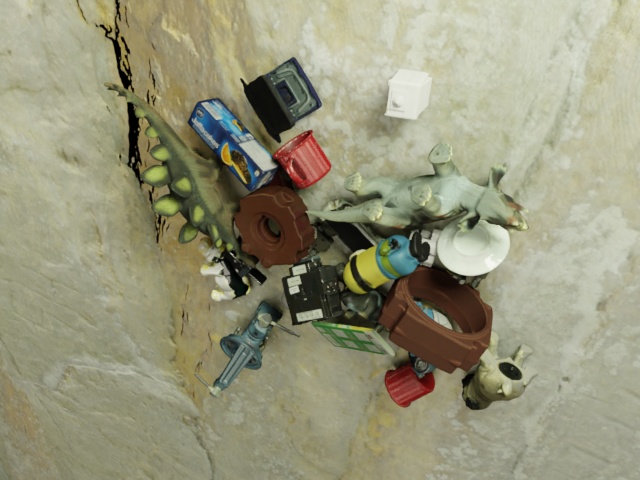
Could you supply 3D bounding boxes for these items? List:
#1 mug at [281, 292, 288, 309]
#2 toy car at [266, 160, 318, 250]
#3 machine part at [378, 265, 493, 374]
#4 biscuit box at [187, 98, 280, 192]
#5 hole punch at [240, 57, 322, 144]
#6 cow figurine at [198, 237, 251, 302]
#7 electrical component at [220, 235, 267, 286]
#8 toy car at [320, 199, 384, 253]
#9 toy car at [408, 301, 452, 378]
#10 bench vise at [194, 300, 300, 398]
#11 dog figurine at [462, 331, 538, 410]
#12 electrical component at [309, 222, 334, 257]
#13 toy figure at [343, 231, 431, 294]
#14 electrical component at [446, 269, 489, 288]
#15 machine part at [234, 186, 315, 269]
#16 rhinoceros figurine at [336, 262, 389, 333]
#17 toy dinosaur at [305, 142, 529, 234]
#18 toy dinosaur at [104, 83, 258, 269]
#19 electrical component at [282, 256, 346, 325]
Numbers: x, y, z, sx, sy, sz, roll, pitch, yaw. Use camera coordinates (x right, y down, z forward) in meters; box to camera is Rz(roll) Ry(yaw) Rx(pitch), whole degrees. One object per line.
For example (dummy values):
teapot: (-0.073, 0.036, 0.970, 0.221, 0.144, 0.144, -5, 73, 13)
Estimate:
mug: (-0.025, 0.109, 1.208, 0.110, 0.081, 0.107, 29, 117, 21)
toy car: (-0.066, -0.072, 1.130, 0.089, 0.053, 0.202, -11, 108, 34)
machine part: (0.228, 0.142, 1.043, 0.201, 0.201, 0.087, 29, 125, 5)
biscuit box: (-0.174, -0.192, 1.075, 0.203, 0.059, 0.063, 48, 129, 9)
hole punch: (-0.072, -0.266, 1.008, 0.142, 0.092, 0.116, 56, 155, -18)
cow figurine: (-0.228, 0.066, 1.280, 0.098, 0.068, 0.167, -4, 121, 19)
electrical component: (-0.164, 0.050, 1.238, 0.119, 0.075, 0.048, 45, 128, -2)
toy car: (0.083, -0.003, 1.111, 0.201, 0.056, 0.073, 45, 131, -6)
toy car: (0.236, 0.207, 1.154, 0.103, 0.109, 0.161, -7, 107, 2)
bench vise: (-0.183, 0.269, 1.292, 0.129, 0.240, 0.223, 43, 143, -11)
dog figurine: (0.355, 0.312, 1.119, 0.121, 0.172, 0.190, 28, 120, 19)
electrical component: (-0.002, -0.004, 1.167, 0.063, 0.021, 0.094, 47, 125, -9)
toy figure: (0.121, 0.044, 1.025, 0.180, 0.089, 0.082, -23, 103, 40)
electrical component: (0.298, 0.046, 1.052, 0.078, 0.045, 0.102, 31, 127, 6)
machine part: (-0.096, -0.026, 1.105, 0.180, 0.056, 0.179, 14, 120, 26)
rhinoceros figurine: (0.100, 0.122, 1.149, 0.190, 0.112, 0.073, 38, 156, -17)
toy dinosaur: (0.180, -0.068, 0.984, 0.405, 0.131, 0.192, -5, 158, 43)
toy dinosaur: (-0.263, -0.121, 1.100, 0.105, 0.198, 0.470, -20, 112, 29)
electrical component: (-0.016, 0.104, 1.119, 0.115, 0.058, 0.134, -14, 85, 37)
